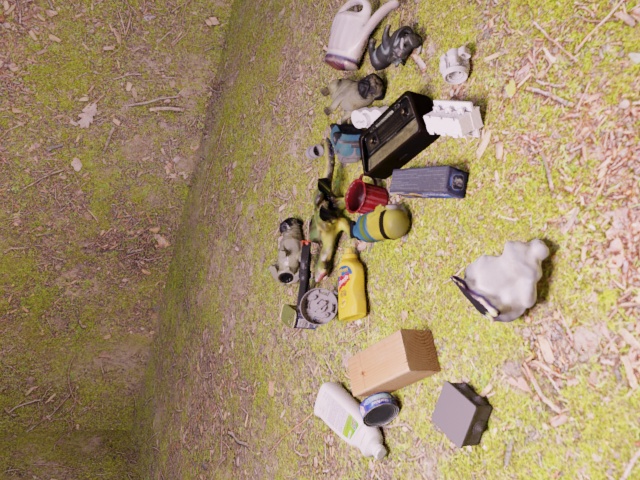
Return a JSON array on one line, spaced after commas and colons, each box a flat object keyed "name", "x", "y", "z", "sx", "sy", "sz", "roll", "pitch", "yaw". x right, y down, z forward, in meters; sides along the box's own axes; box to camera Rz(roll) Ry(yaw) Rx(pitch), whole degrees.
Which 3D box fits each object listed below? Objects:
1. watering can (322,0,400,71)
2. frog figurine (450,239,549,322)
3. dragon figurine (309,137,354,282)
[{"name": "watering can", "x": 0.108, "y": -0.616, "z": 1.541, "sx": 0.352, "sy": 0.104, "sz": 0.222, "roll": 38, "pitch": 114, "yaw": 59}, {"name": "frog figurine", "x": 0.338, "y": 0.064, "z": 0.925, "sx": 0.160, "sy": 0.121, "sz": 0.139, "roll": -39, "pitch": 24, "yaw": -3}, {"name": "dragon figurine", "x": 0.005, "y": -0.078, "z": 1.542, "sx": 0.238, "sy": 0.122, "sz": 0.418, "roll": 134, "pitch": 138, "yaw": -57}]
